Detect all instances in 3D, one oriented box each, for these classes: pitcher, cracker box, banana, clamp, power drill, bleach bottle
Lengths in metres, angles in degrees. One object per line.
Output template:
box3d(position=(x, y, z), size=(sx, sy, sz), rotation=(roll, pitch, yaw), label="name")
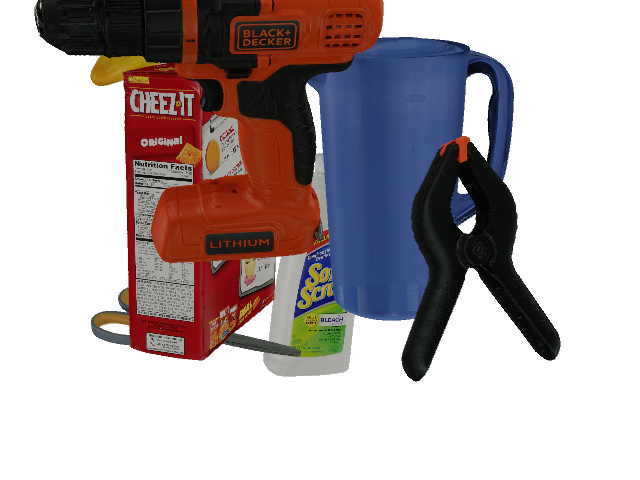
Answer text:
box3d(position=(0.074, -0.058, 0.950), size=(0.149, 0.243, 0.144), rotation=(14, 24, 40), label="pitcher")
box3d(position=(-0.091, -0.034, 0.842), size=(0.072, 0.214, 0.164), rotation=(5, 15, 17), label="cracker box")
box3d(position=(-0.145, -0.190, 1.078), size=(0.197, 0.070, 0.037), rotation=(-9, -38, -31), label="banana")
box3d(position=(0.097, 0.016, 0.749), size=(0.120, 0.171, 0.039), rotation=(-15, -3, -26), label="clamp")
box3d(position=(-0.062, -0.071, 0.613), size=(0.184, 0.188, 0.057), rotation=(-2, 45, -9), label="power drill")
box3d(position=(-0.007, 0.026, 1.214), size=(0.102, 0.251, 0.068), rotation=(-1, 16, -18), label="bleach bottle")

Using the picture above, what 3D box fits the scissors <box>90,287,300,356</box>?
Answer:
box3d(position=(-0.120, 0.078, 1.040), size=(0.201, 0.016, 0.096), rotation=(3, 32, -3), label="scissors")
